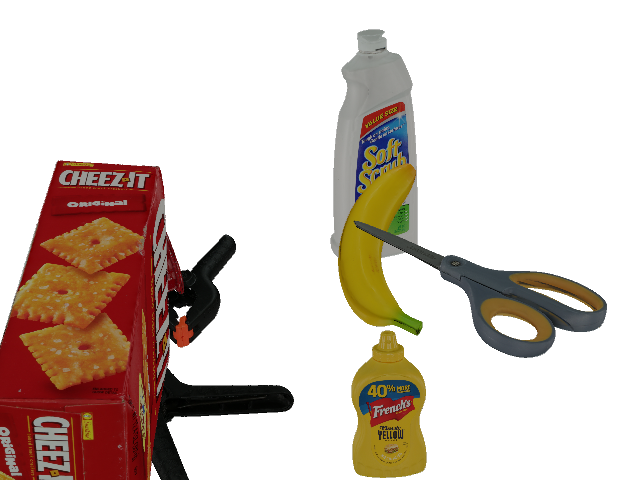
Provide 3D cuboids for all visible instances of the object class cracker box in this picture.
[{"bbox_3d":[-0.125,0.078,0.594,0.072,0.164,0.213,2,33,-4],"label":"cracker box"}]

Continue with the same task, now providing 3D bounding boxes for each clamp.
[{"bbox_3d":[-0.140,0.149,0.973,0.210,0.036,0.164,23,36,31],"label":"clamp"},{"bbox_3d":[-0.139,0.047,1.148,0.120,0.039,0.171,-15,40,-8],"label":"clamp"}]

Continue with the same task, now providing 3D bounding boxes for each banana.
[{"bbox_3d":[0.050,0.005,0.928,0.069,0.197,0.037,7,-42,-5],"label":"banana"}]

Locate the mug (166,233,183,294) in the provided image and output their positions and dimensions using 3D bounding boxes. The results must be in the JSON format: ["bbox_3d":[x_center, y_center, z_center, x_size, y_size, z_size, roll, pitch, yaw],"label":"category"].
[{"bbox_3d":[-0.162,0.010,0.809,0.081,0.093,0.117,-23,20,-15],"label":"mug"}]

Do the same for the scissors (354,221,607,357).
[{"bbox_3d":[0.090,0.031,0.725,0.202,0.016,0.096,16,34,26],"label":"scissors"}]

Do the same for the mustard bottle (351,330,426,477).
[{"bbox_3d":[0.088,0.209,1.382,0.096,0.192,0.058,-2,14,-1],"label":"mustard bottle"}]

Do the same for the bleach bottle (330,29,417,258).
[{"bbox_3d":[0.055,-0.106,1.183,0.102,0.251,0.068,-10,24,-12],"label":"bleach bottle"}]
